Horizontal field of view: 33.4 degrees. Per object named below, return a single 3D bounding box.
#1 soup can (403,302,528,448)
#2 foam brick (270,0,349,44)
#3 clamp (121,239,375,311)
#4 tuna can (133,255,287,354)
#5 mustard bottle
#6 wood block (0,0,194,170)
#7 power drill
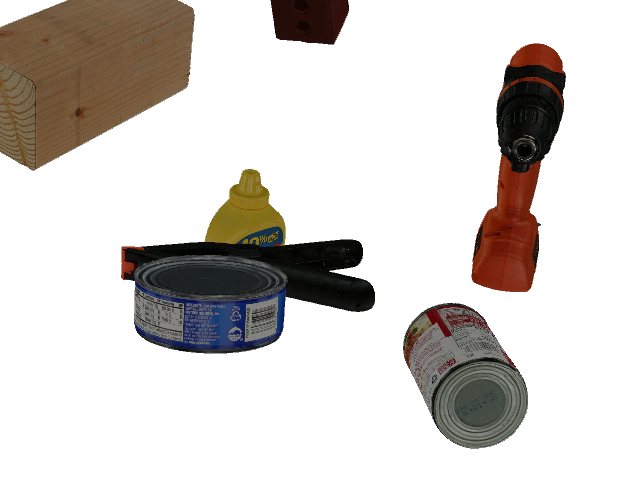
[{"bbox_3d":[0.101,0.093,0.756,0.068,0.068,0.102,0,18,-7],"label":"soup can"},{"bbox_3d":[-0.010,-0.207,0.874,0.053,0.051,0.078,8,-39,14],"label":"foam brick"},{"bbox_3d":[-0.055,0.025,0.862,0.210,0.036,0.164,1,11,-8],"label":"clamp"},{"bbox_3d":[-0.062,0.035,0.601,0.086,0.034,0.086,3,13,-1],"label":"tuna can"},{"bbox_3d":[-0.080,0.016,1.122,0.096,0.192,0.058,-18,34,-40],"label":"mustard bottle"},{"bbox_3d":[-0.216,-0.157,0.971,0.090,0.091,0.205,28,40,21],"label":"wood block"},{"bbox_3d":[0.167,-0.053,0.894,0.057,0.188,0.184,11,32,10],"label":"power drill"}]
